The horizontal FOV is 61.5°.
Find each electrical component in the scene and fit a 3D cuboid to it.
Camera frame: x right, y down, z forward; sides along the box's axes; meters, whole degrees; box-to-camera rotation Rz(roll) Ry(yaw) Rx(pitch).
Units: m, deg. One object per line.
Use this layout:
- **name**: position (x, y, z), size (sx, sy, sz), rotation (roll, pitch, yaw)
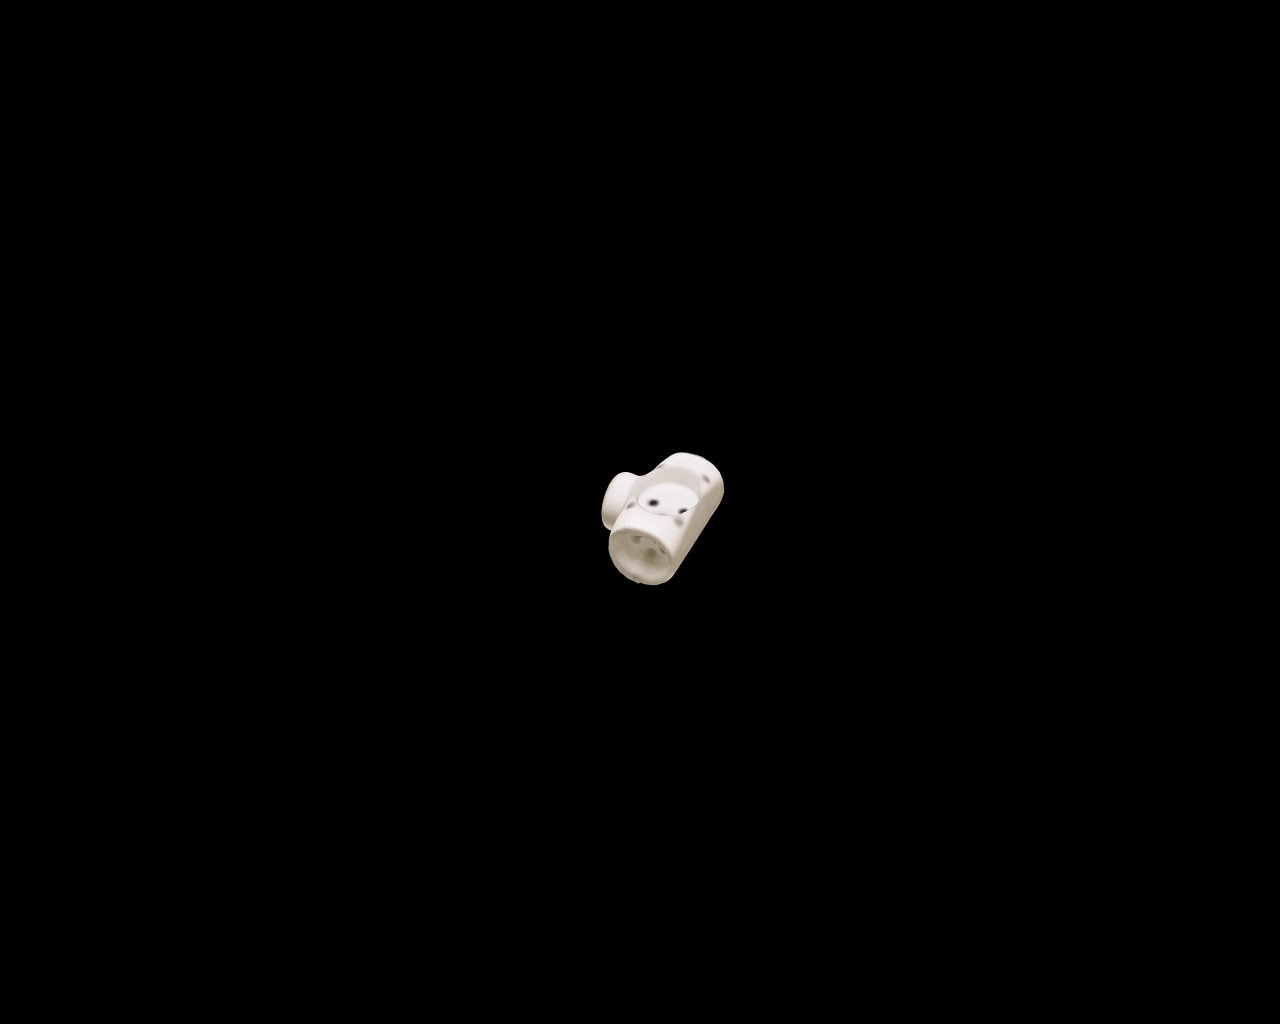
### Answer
- **electrical component**: position (0.001, -0.003, 0.650), size (0.079, 0.044, 0.077), rotation (19, 46, 19)
